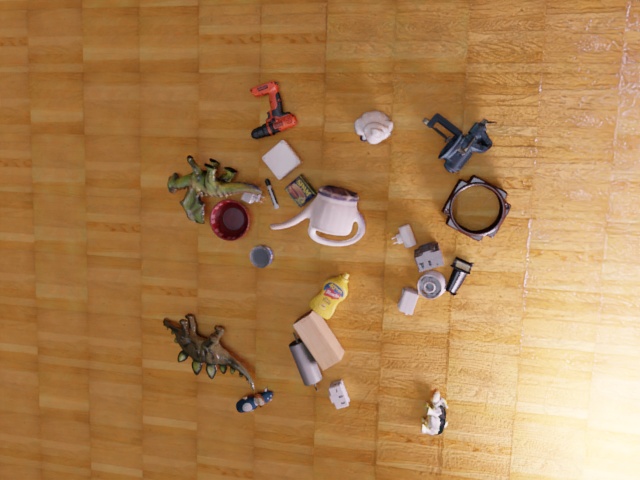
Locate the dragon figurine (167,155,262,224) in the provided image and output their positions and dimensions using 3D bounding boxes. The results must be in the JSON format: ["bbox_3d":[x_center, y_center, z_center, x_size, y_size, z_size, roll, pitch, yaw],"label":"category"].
[{"bbox_3d":[-0.427,-0.176,1.966,0.413,0.122,0.240,30,104,20],"label":"dragon figurine"}]

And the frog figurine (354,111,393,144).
[{"bbox_3d":[0.185,-0.398,1.809,0.137,0.160,0.122,10,98,10],"label":"frog figurine"}]

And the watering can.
[{"bbox_3d":[0.006,-0.095,1.884,0.347,0.105,0.222,11,104,-10],"label":"watering can"}]
